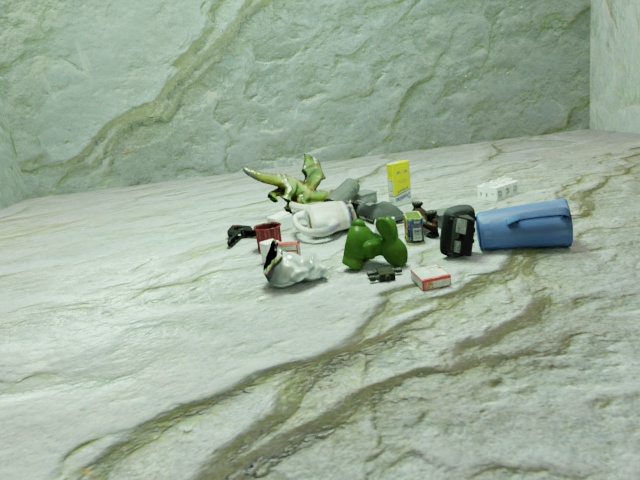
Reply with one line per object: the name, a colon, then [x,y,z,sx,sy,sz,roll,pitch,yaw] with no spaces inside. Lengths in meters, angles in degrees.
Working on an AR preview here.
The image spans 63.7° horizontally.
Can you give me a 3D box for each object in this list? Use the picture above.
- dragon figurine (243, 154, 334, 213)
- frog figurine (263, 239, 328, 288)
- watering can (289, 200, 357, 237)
dragon figurine: [-0.094,-0.245,2.115,0.246,0.407,0.121,-56,17,-19]
frog figurine: [-0.065,0.079,1.367,0.158,0.123,0.137,26,-6,-20]
watering can: [0.006,-0.093,1.848,0.225,0.102,0.353,-9,24,-10]
